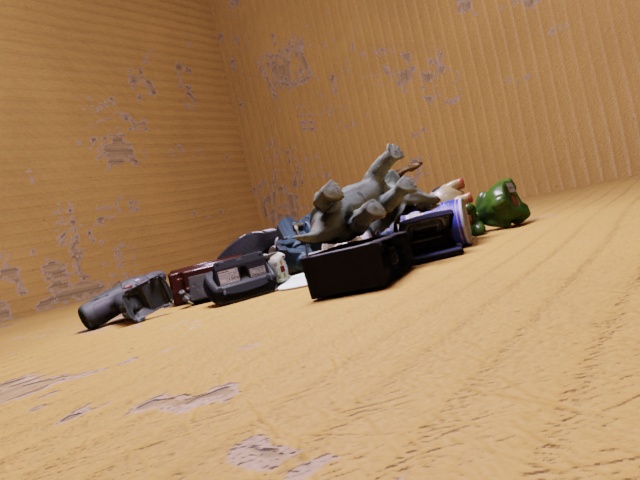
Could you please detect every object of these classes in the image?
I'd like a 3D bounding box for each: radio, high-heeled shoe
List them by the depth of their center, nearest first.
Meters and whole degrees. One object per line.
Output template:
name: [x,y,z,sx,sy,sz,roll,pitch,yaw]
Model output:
radio: [0.074,0.036,0.916,0.131,0.073,0.229,-14,2,24]
high-heeled shoe: [-0.182,0.016,1.552,0.249,0.086,0.145,-15,4,-15]

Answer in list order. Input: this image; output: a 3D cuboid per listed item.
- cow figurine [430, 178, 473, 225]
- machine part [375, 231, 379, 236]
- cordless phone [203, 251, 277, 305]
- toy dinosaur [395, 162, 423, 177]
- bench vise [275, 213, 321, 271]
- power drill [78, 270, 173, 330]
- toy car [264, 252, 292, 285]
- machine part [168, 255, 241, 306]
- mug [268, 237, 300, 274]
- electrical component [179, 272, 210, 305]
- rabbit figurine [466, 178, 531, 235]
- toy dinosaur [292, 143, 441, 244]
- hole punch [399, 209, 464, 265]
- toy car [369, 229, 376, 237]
cow figurine: [0.292,-0.054,1.280,0.127,0.085,0.194,-16,-32,3]
machine part: [0.187,-0.035,1.329,0.179,0.056,0.179,-49,-6,-8]
cordless phone: [-0.185,0.096,1.161,0.146,0.088,0.184,-15,-9,-25]
toy dinosaur: [0.121,-0.065,1.499,0.471,0.105,0.198,-44,0,32]
bench vise: [-0.003,0.006,1.350,0.241,0.128,0.224,-6,21,-18]
power drill: [-0.411,0.121,1.206,0.232,0.085,0.207,-30,20,-38]
toy car: [-0.118,0.068,1.251,0.056,0.073,0.202,-17,2,-20]
machine part: [-0.277,0.097,1.355,0.201,0.087,0.201,-15,3,-16]
mug: [-0.079,0.043,1.442,0.107,0.109,0.081,-1,-17,-28]
electrical component: [-0.264,0.111,1.207,0.102,0.078,0.045,-8,-23,-1]
rabbit figurine: [0.421,-0.060,1.365,0.170,0.121,0.159,-35,-6,40]
toy dinosaur: [0.063,-0.054,1.004,0.405,0.131,0.192,-25,-19,-34]
hole punch: [0.213,-0.005,1.060,0.142,0.092,0.116,-16,-2,1]
toy car: [0.065,-0.006,1.217,0.103,0.109,0.161,-60,7,-16]
